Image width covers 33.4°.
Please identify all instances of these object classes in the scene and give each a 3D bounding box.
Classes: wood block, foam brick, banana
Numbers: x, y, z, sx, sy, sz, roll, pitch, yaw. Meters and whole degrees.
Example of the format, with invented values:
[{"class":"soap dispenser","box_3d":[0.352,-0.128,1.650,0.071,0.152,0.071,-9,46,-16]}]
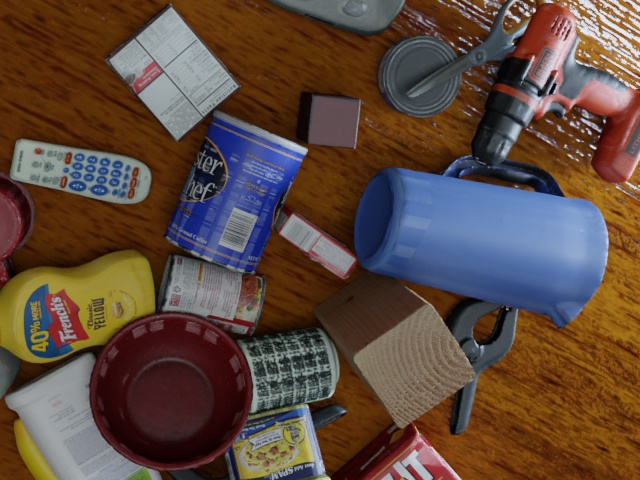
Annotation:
[{"class":"wood block","box_3d":[0.070,0.102,1.085,0.091,0.206,0.090,-35,103,-4]},{"class":"foam brick","box_3d":[0.008,-0.125,1.104,0.053,0.078,0.051,4,99,-9]},{"class":"banana","box_3d":[-0.250,0.259,1.144,0.197,0.037,0.069,29,69,-16]}]

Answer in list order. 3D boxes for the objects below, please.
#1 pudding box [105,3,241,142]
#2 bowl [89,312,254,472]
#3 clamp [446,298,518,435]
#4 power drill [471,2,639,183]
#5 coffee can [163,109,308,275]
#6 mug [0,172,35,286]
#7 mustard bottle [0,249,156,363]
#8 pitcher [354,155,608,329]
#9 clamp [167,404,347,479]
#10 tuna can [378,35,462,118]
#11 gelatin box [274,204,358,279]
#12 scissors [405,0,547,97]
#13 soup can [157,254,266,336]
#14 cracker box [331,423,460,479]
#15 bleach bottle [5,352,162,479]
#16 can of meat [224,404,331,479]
[{"class":"pudding box","box_3d":[-0.149,-0.170,1.088,0.090,0.039,0.113,-41,106,-2]},{"class":"bowl","box_3d":[-0.150,0.156,1.076,0.162,0.055,0.162,3,69,-8]},{"class":"clamp","box_3d":[0.152,0.120,1.190,0.120,0.039,0.171,33,86,-18]},{"class":"power drill","box_3d":[0.264,-0.133,1.139,0.187,0.057,0.184,26,92,-26]},{"class":"coffee can","box_3d":[-0.086,-0.049,1.086,0.102,0.103,0.140,22,95,-13]},{"class":"mug","box_3d":[-0.330,-0.008,1.060,0.093,0.081,0.117,-17,102,-7]},{"class":"mustard bottle","box_3d":[-0.262,0.072,1.066,0.191,0.058,0.096,-11,114,-29]},{"class":"pitcher","box_3d":[0.163,-0.009,1.113,0.242,0.149,0.145,12,106,-20]},{"class":"clamp","box_3d":[-0.077,0.253,1.144,0.210,0.036,0.164,3,69,-1]},{"class":"tuna can","box_3d":[0.105,-0.174,1.135,0.086,0.034,0.086,-2,99,-10]},{"class":"gelatin box","box_3d":[-0.007,0.001,1.124,0.089,0.073,0.030,35,92,-14]},{"class":"scissors","box_3d":[0.181,-0.184,1.132,0.201,0.016,0.096,-46,113,-16]},{"class":"soup can","box_3d":[-0.114,0.057,1.116,0.102,0.068,0.068,13,96,-12]},{"class":"cracker box","box_3d":[0.106,0.333,1.199,0.164,0.072,0.213,-41,103,-2]},{"class":"bleach bottle","box_3d":[-0.221,0.247,1.103,0.102,0.068,0.251,-29,94,-24]},{"class":"can of meat","box_3d":[-0.049,0.223,1.107,0.102,0.057,0.084,-12,71,-10]}]
